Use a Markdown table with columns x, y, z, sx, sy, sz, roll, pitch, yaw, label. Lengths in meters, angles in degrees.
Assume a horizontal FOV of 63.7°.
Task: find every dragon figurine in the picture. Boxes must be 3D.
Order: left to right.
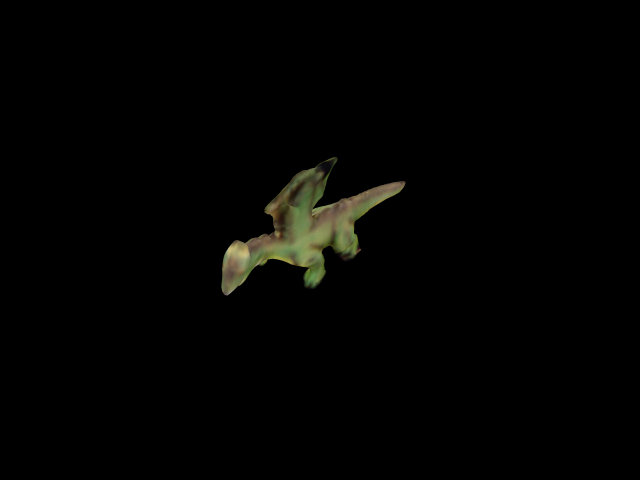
| x | y | z | sx | sy | sz | roll | pitch | yaw | label |
| --- | --- | --- | --- | --- | --- | --- | --- | --- | --- |
| 0.003 | -0.043 | 0.850 | 0.414 | 0.123 | 0.238 | -39 | -20 | -18 | dragon figurine |
